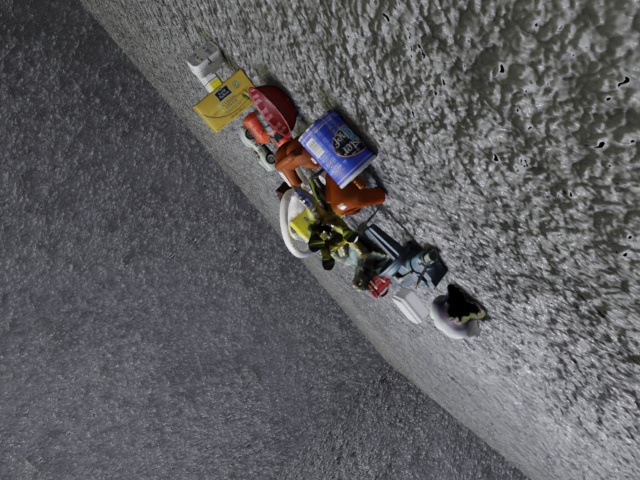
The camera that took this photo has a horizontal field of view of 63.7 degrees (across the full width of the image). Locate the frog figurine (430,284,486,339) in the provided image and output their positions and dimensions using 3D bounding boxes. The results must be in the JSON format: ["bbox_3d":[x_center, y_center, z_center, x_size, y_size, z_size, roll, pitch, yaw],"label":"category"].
[{"bbox_3d":[0.349,0.208,1.331,0.138,0.125,0.156,23,150,19],"label":"frog figurine"}]

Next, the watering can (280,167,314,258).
[{"bbox_3d":[-0.034,-0.113,1.623,0.223,0.352,0.103,13,161,-43],"label":"watering can"}]

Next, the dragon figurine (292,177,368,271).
[{"bbox_3d":[0.004,-0.067,1.338,0.402,0.122,0.248,58,-174,-43],"label":"dragon figurine"}]
